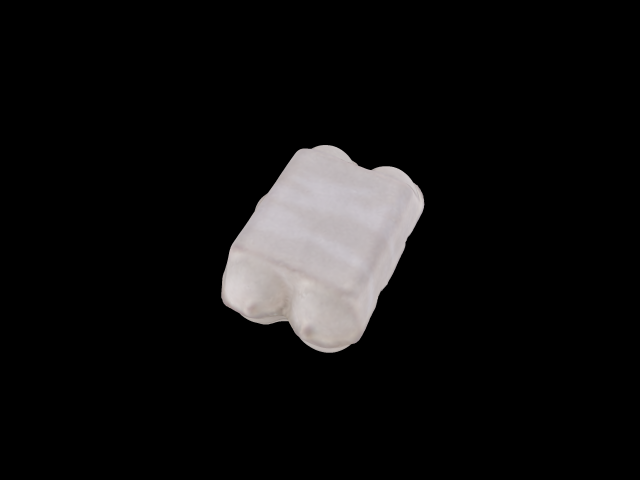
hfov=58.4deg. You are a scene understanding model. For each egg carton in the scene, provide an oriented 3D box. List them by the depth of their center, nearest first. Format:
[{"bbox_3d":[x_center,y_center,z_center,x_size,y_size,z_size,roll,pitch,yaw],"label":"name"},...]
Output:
[{"bbox_3d":[0.004,0.001,0.400,0.107,0.069,0.150,21,58,14],"label":"egg carton"}]
